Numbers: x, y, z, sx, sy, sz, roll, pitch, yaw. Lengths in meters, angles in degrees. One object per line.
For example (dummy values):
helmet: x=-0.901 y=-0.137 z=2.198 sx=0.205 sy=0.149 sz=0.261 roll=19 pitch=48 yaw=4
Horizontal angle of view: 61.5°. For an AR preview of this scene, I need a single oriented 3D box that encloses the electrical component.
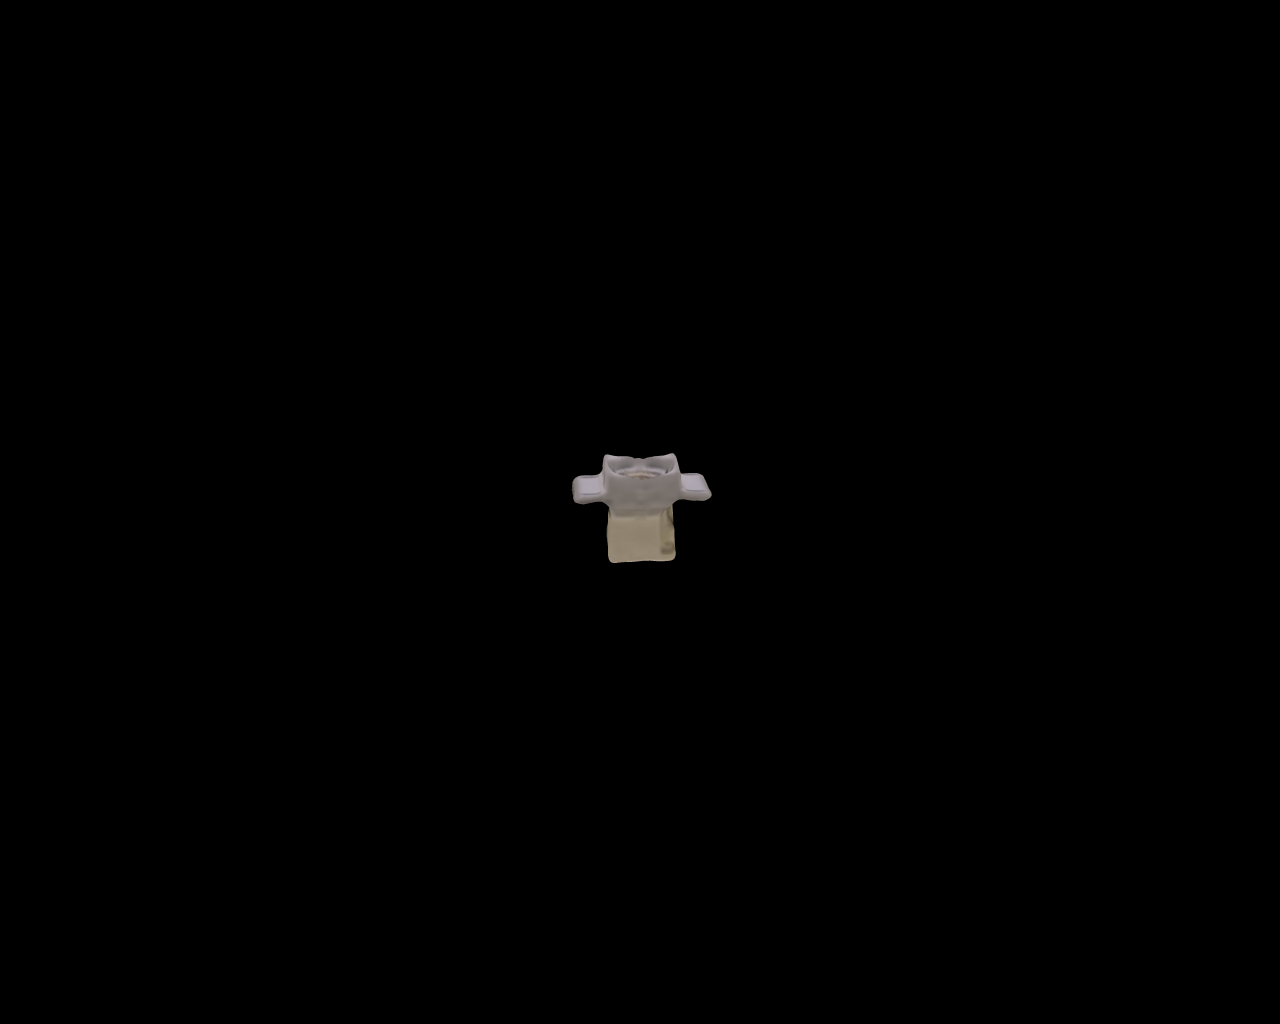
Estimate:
electrical component: x=0.001 y=-0.003 z=0.650 sx=0.081 sy=0.063 sz=0.042 roll=-1 pitch=20 yaw=-2
